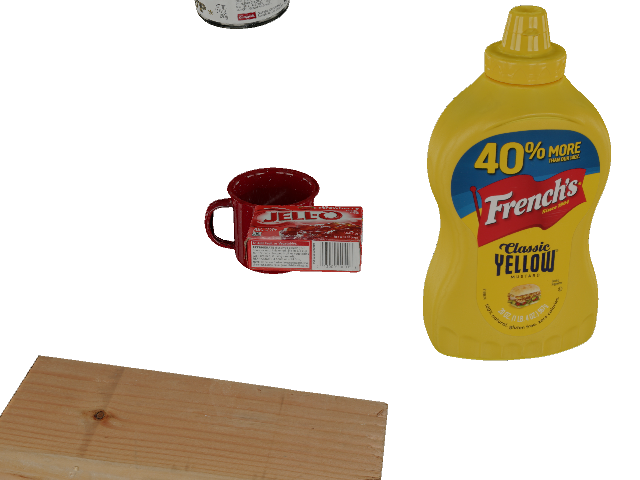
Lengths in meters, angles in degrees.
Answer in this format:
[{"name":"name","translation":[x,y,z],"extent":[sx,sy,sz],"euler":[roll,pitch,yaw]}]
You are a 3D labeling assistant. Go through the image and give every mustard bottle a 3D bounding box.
[{"name":"mustard bottle","translation":[0.106,-0.030,0.573],"extent":[0.096,0.192,0.058],"euler":[-3,26,-4]}]

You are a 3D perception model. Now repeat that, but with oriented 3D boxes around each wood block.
[{"name":"wood block","translation":[-0.071,0.136,0.598],"extent":[0.206,0.090,0.090],"euler":[8,29,4]}]

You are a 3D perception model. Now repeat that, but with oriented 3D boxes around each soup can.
[{"name":"soup can","translation":[-0.056,-0.202,0.712],"extent":[0.068,0.102,0.068],"euler":[-2,41,2]}]

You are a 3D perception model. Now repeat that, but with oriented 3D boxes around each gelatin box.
[{"name":"gelatin box","translation":[-0.012,-0.003,0.835],"extent":[0.089,0.030,0.073],"euler":[1,22,3]}]

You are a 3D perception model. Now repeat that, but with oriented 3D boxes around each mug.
[{"name":"mug","translation":[-0.060,-0.018,1.093],"extent":[0.117,0.081,0.093],"euler":[-4,29,-9]}]
